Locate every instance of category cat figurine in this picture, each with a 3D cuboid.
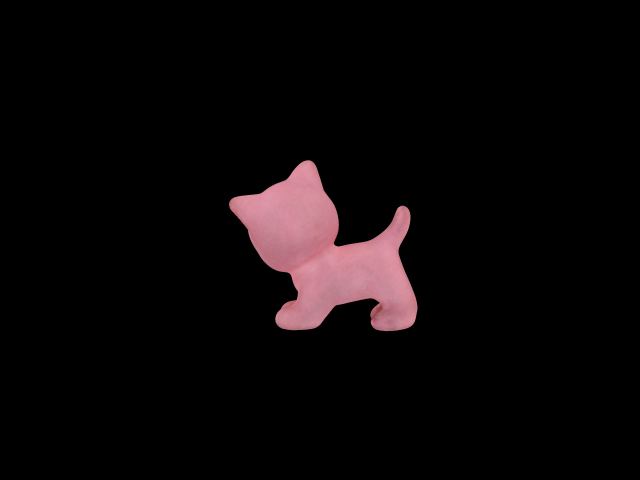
[{"bbox_3d":[0.004,0.001,0.400,0.128,0.118,0.067,0,0,0],"label":"cat figurine"}]
